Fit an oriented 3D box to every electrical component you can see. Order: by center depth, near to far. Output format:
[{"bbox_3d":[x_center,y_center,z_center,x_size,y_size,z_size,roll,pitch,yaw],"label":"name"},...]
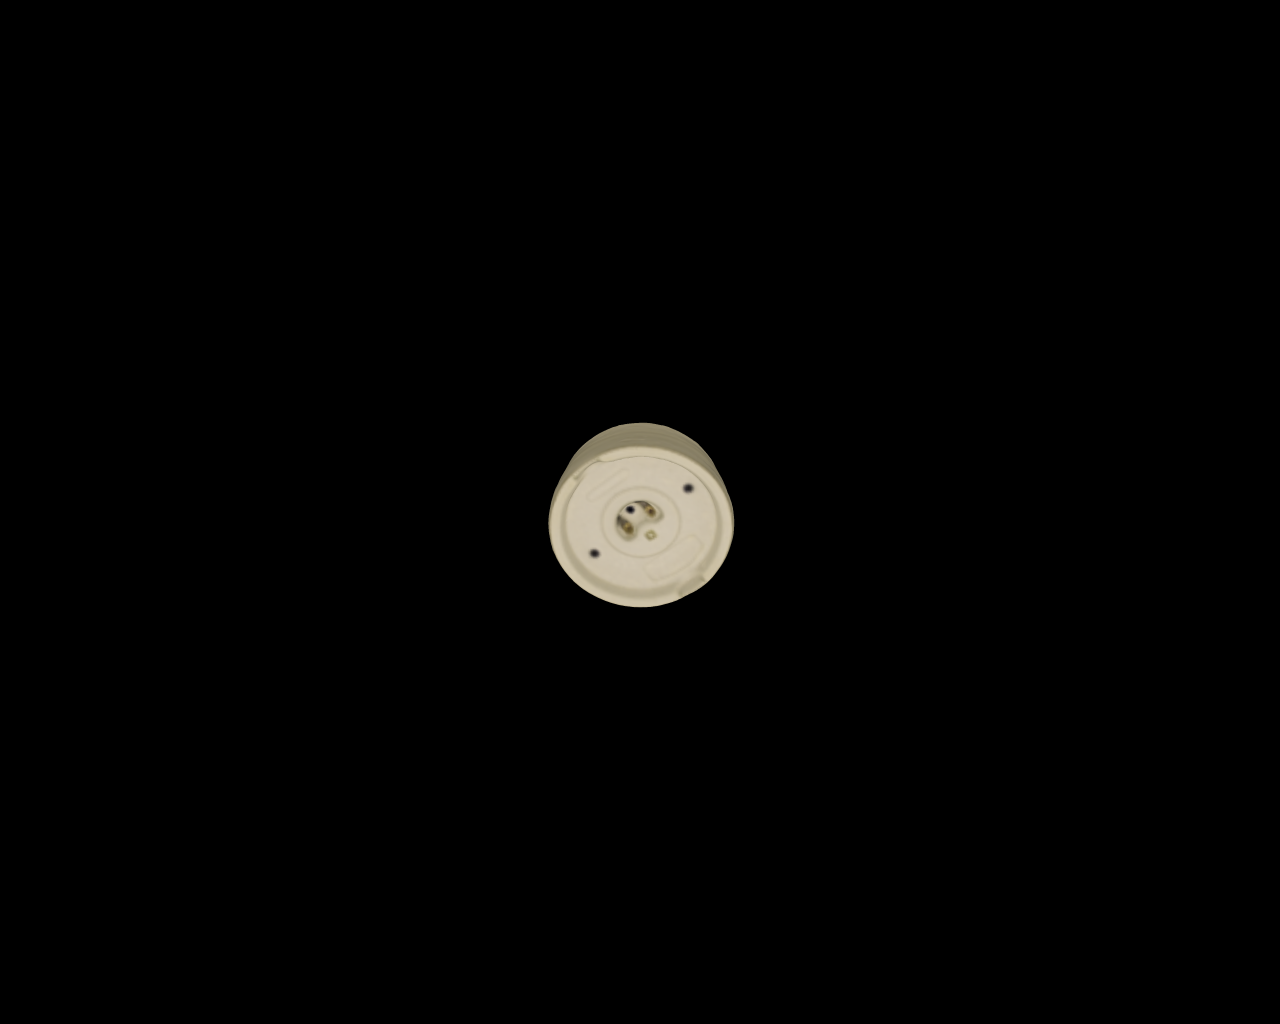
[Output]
[{"bbox_3d":[0.001,-0.003,0.650,0.108,0.108,0.060,0,27,0],"label":"electrical component"}]
